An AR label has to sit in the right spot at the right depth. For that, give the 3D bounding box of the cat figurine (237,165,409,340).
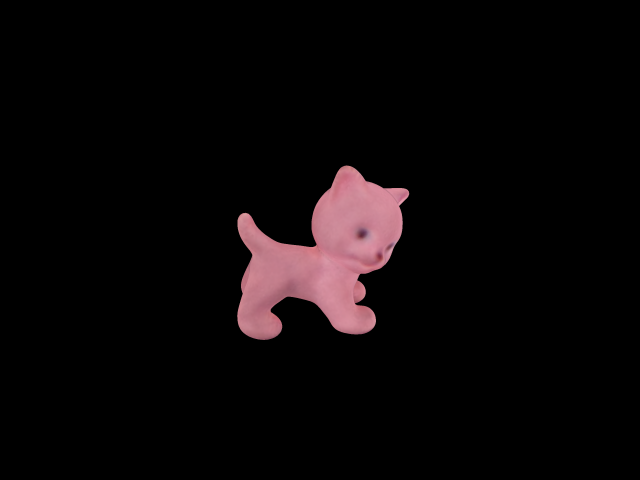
[{"bbox_3d":[0.004,0.001,0.400,0.128,0.118,0.067,-3,26,-7],"label":"cat figurine"}]
